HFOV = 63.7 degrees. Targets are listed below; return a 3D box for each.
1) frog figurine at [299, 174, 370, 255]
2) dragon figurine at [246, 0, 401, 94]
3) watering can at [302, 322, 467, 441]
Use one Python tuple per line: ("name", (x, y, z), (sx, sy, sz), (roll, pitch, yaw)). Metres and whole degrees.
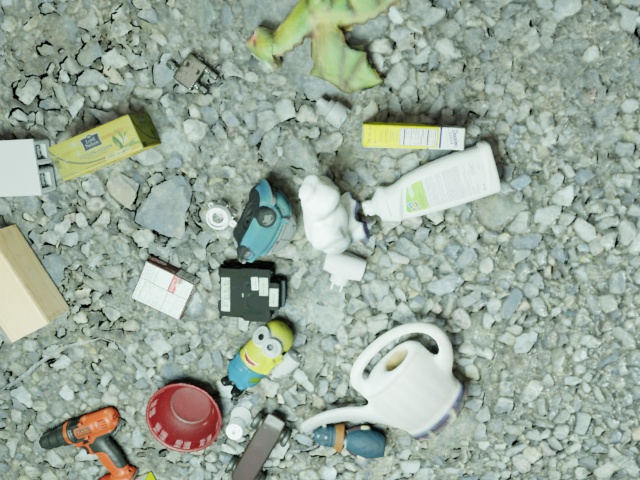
("frog figurine", (0.003, -0.047, 0.935), (0.122, 0.158, 0.139), (-15, 68, 36))
("dragon figurine", (0.065, -0.384, 0.911), (0.410, 0.125, 0.238), (-2, 120, 5))
("watering can", (0.144, 0.317, 1.035), (0.223, 0.105, 0.345), (42, 101, -7))
